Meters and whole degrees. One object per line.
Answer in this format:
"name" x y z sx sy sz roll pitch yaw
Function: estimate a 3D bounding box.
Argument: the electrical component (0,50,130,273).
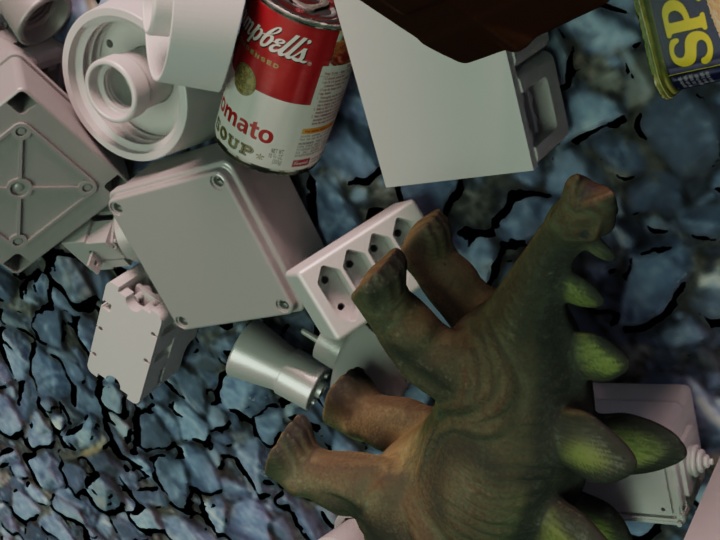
"electrical component" -0.228 -0.069 0.712 0.109 0.056 0.108 -36 134 8

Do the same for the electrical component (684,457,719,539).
"electrical component" 0.215 0.155 0.546 0.089 0.150 0.061 8 117 29

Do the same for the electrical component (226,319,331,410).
"electrical component" -0.053 0.068 0.740 0.065 0.044 0.044 27 126 12

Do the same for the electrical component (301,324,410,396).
"electrical component" -0.004 0.052 0.698 0.079 0.043 0.077 31 127 16

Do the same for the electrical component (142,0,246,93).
"electrical component" -0.086 -0.149 0.599 0.099 0.064 0.099 180 90 -69

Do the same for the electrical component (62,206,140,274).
"electrical component" -0.170 -0.029 0.754 0.055 0.066 0.048 -3 147 25

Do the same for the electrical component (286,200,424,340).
"electrical component" 0.000 0.000 0.656 0.047 0.083 0.076 59 167 -7

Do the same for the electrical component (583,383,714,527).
"electrical component" 0.155 0.101 0.613 0.096 0.061 0.061 -3 113 33

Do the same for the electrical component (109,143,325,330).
"electrical component" -0.090 -0.023 0.698 0.109 0.056 0.108 -10 117 35

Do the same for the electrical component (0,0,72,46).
"electrical component" -0.230 -0.187 0.717 0.065 0.044 0.044 45 129 10

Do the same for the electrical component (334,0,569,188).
"electrical component" 0.045 -0.127 0.561 0.089 0.062 0.150 -4 112 33

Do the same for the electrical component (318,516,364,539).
"electrical component" -0.002 0.193 0.764 0.045 0.055 0.045 15 121 25

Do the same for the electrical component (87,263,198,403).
"electrical component" -0.153 0.041 0.778 0.050 0.056 0.089 33 128 13

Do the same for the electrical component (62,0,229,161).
"electrical component" -0.139 -0.121 0.680 0.108 0.060 0.108 14 121 25

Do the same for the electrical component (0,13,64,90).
"electrical component" -0.271 -0.104 0.772 0.089 0.062 0.150 29 126 16
